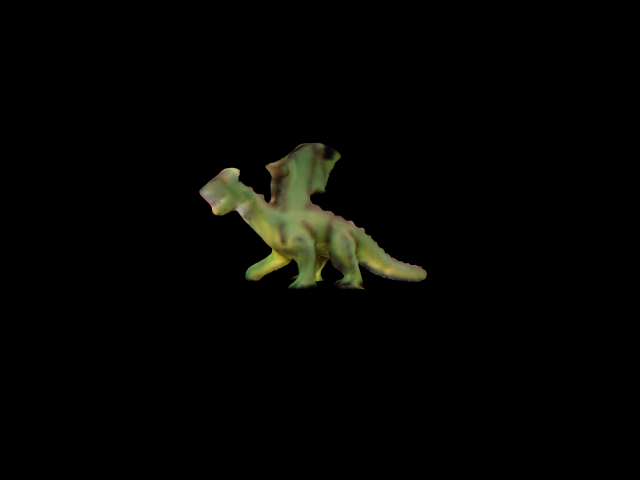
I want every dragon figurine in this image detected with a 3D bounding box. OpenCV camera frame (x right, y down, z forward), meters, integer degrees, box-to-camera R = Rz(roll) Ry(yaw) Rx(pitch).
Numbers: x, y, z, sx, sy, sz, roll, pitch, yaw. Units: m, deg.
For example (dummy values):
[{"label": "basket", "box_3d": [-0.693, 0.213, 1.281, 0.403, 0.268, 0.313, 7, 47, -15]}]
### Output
[{"label": "dragon figurine", "box_3d": [0.003, -0.043, 0.850, 0.411, 0.243, 0.122, 1, -3, -27]}]
